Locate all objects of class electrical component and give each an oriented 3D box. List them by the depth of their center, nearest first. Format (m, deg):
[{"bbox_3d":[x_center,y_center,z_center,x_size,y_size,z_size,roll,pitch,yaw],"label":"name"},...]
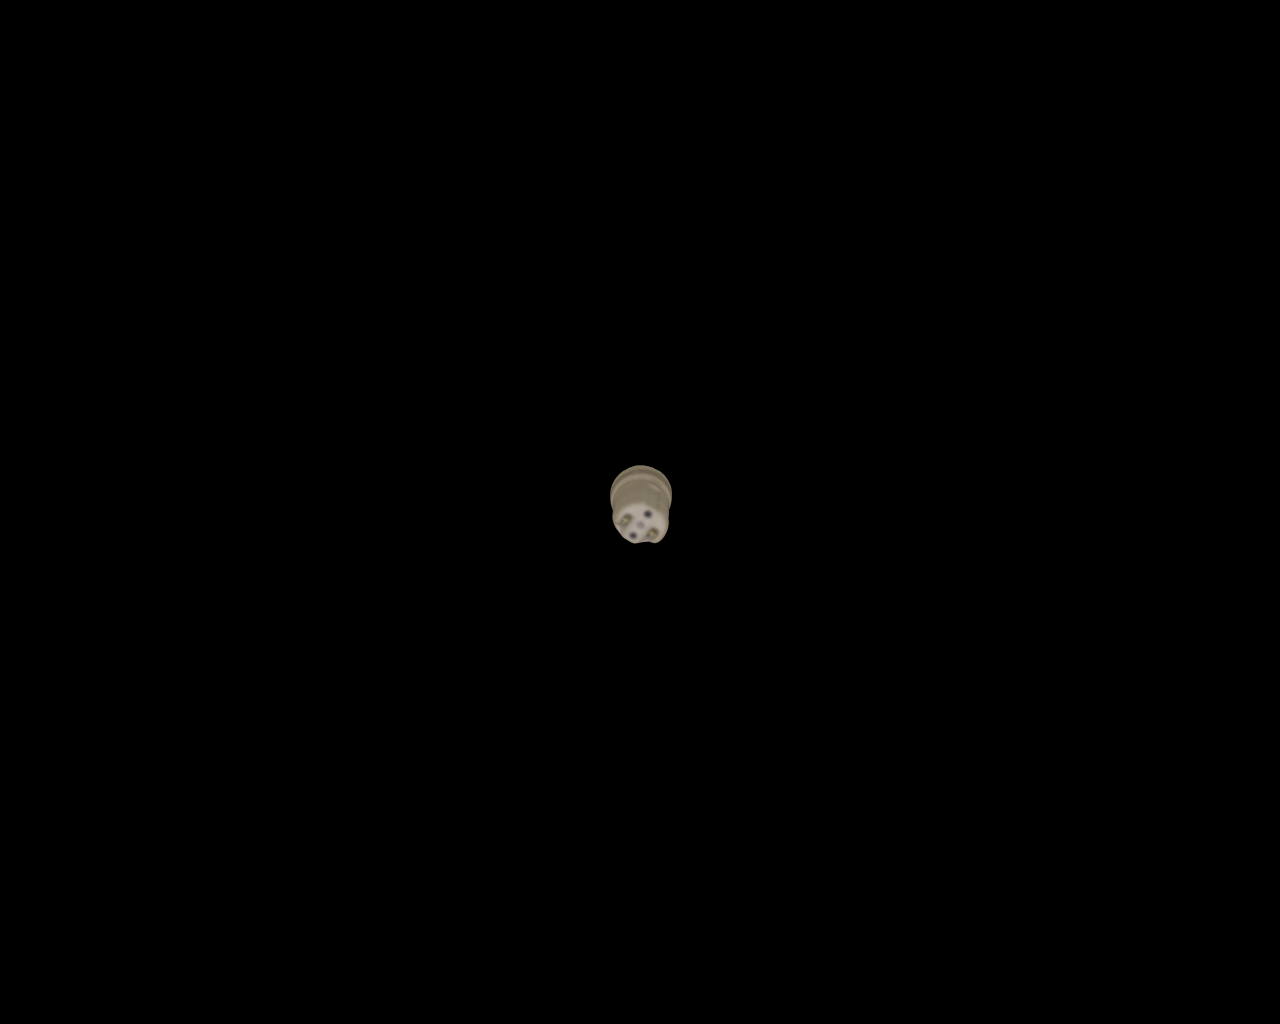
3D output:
[{"bbox_3d":[0.001,-0.003,0.650,0.040,0.040,0.046,0,27,0],"label":"electrical component"}]
